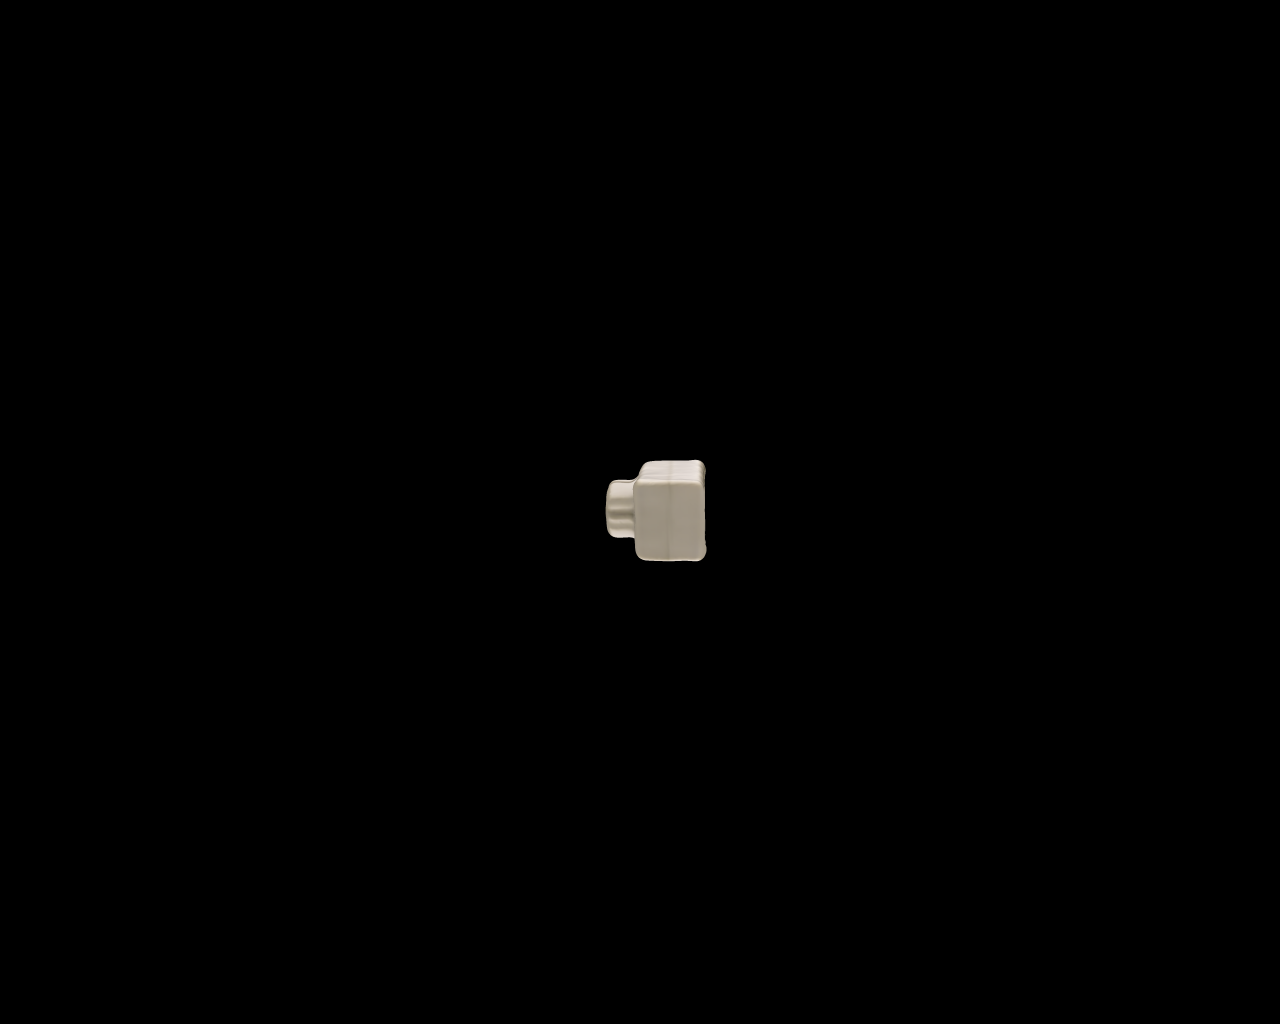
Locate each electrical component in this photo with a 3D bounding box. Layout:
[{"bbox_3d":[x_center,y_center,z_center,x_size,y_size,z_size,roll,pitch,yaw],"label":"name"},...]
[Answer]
[{"bbox_3d":[0.001,-0.003,0.650,0.076,0.047,0.083,1,11,4],"label":"electrical component"}]
